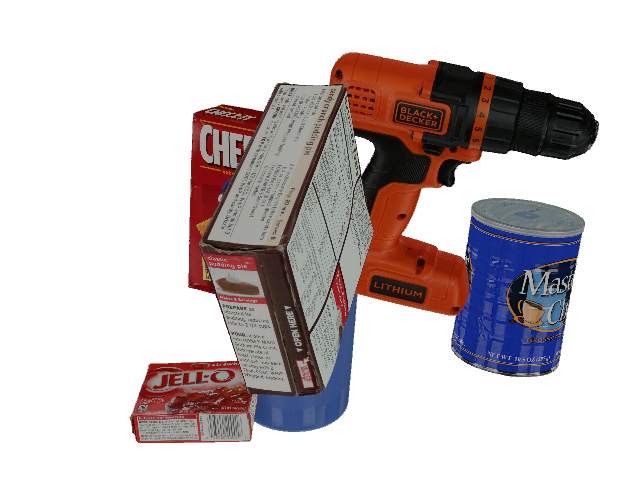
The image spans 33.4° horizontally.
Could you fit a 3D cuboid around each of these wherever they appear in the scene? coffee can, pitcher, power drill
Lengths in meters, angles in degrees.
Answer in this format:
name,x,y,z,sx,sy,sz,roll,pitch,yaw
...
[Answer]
name,x,y,z,sx,sy,sz,roll,pitch,yaw
coffee can,0.181,0.041,0.989,0.103,0.140,0.103,6,17,-2
pitcher,-0.027,0.061,1.014,0.149,0.243,0.145,-16,28,-34
power drill,0.088,-0.037,0.767,0.184,0.188,0.057,14,35,7

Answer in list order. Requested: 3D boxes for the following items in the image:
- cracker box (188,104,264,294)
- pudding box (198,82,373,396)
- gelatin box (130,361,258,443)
name,x,y,z,sx,sy,sz,roll,pitch,yaw
cracker box,-0.067,-0.034,1.217,0.164,0.214,0.072,13,22,26
pudding box,-0.010,-0.002,0.468,0.039,0.090,0.113,0,42,17
gelatin box,-0.093,0.121,0.813,0.089,0.030,0.073,-2,24,4
